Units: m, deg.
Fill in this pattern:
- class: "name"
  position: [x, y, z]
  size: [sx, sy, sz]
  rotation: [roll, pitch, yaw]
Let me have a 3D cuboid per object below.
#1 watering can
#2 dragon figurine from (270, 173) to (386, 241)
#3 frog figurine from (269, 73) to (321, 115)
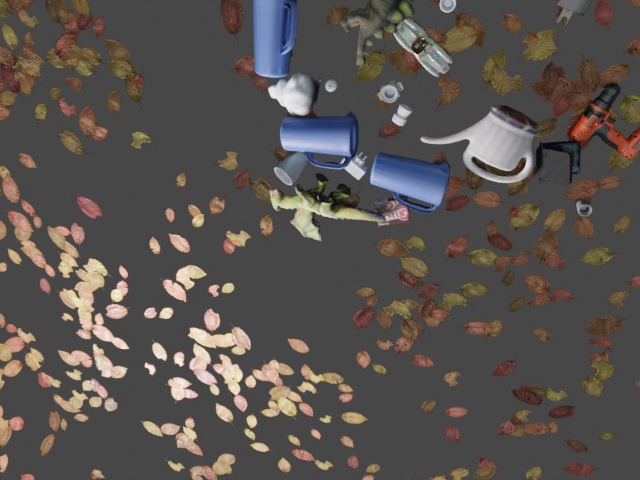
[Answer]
- class: "watering can"
  position: [0.503, -0.307, 1.560]
  size: [0.347, 0.106, 0.220]
  rotation: [25, 117, -1]
- class: "dragon figurine"
  position: [0.006, -0.091, 1.815]
  size: [0.410, 0.125, 0.237]
  rotation: [28, 136, 2]
- class: "frog figurine"
  position: [-0.085, -0.465, 1.630]
  size: [0.159, 0.126, 0.134]
  rotation: [10, 138, -4]
